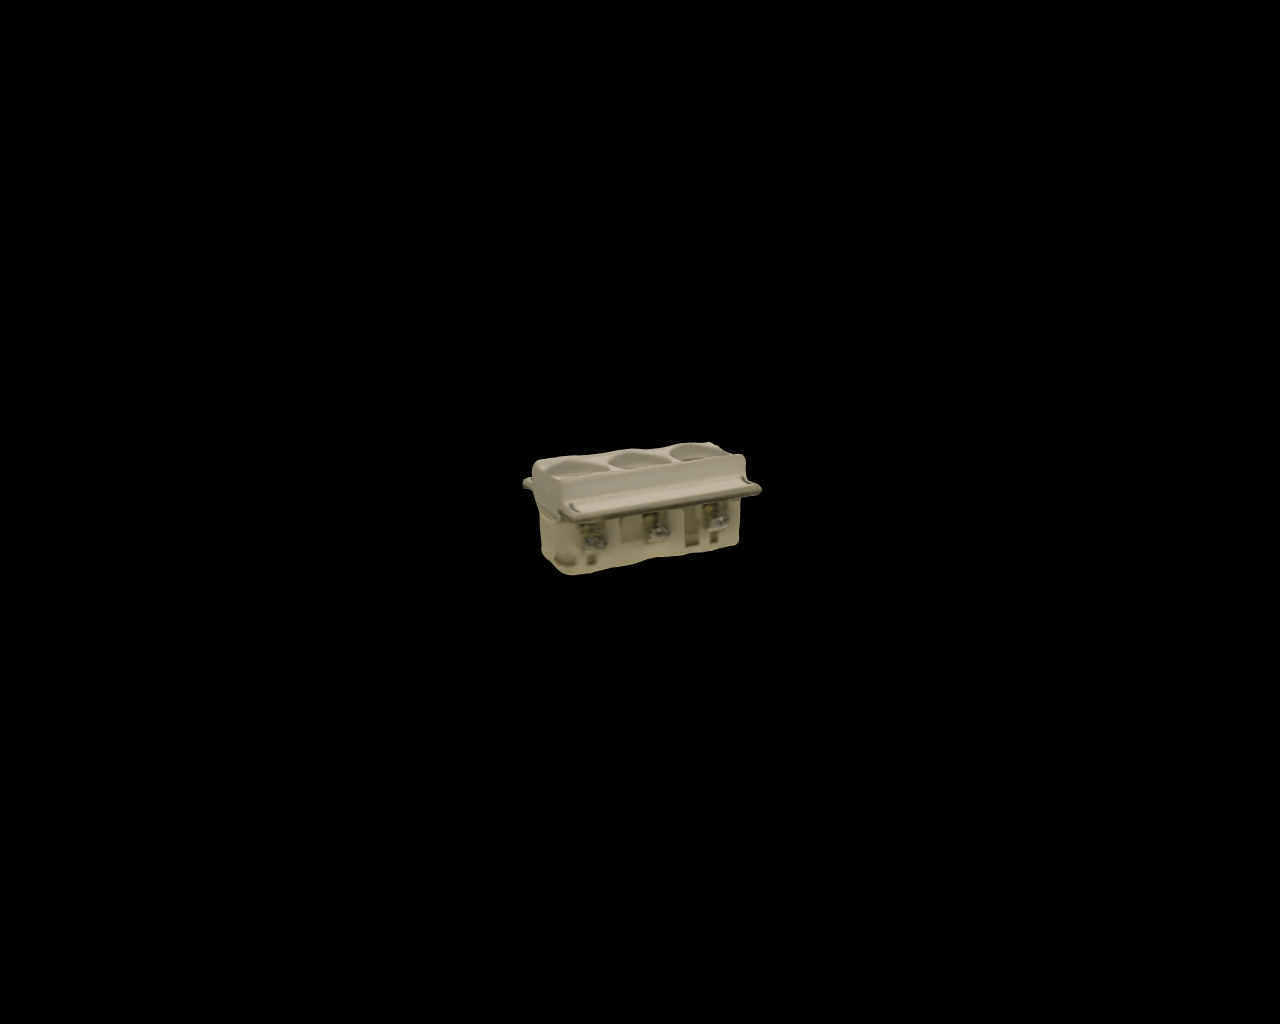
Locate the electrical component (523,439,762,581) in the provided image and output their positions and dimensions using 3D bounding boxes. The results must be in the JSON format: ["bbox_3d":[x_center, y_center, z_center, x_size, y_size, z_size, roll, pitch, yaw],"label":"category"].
[{"bbox_3d":[0.001,-0.003,0.650,0.121,0.063,0.079,-8,20,-24],"label":"electrical component"}]
